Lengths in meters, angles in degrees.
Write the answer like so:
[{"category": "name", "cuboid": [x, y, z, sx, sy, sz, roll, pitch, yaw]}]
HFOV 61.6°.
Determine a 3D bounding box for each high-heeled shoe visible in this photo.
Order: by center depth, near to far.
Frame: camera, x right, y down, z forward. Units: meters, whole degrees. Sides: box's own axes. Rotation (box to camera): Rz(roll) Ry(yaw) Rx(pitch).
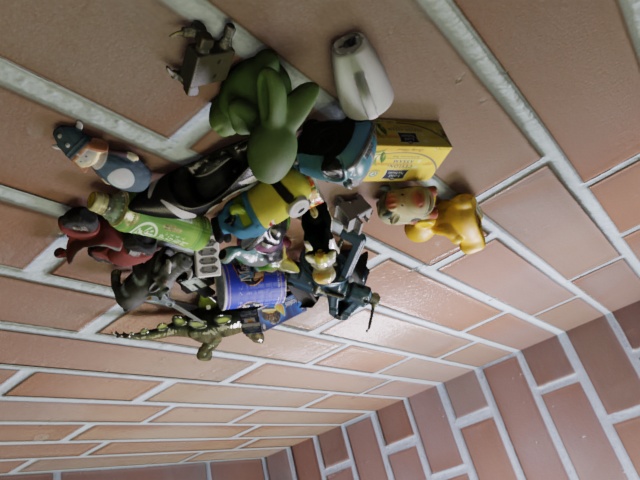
[{"category": "high-heeled shoe", "cuboid": [-0.180, -0.101, 0.855, 0.249, 0.086, 0.145, -23, 174, -22]}]

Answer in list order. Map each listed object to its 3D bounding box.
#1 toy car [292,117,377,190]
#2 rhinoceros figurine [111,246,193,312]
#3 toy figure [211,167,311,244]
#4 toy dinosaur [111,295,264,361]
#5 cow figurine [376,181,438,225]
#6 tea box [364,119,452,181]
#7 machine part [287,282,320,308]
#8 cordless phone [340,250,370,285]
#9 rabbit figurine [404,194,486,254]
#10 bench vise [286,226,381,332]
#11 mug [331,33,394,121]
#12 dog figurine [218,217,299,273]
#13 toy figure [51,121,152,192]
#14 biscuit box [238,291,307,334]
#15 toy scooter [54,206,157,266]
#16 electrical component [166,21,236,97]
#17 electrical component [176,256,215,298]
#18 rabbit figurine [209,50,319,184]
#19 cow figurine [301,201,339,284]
[{"category": "toy car", "cuboid": [0.028, -0.129, 0.851, 0.162, 0.109, 0.102, 7, 154, 43]}, {"category": "rhinoceros figurine", "cuboid": [-0.337, 0.074, 1.071, 0.190, 0.112, 0.073, -32, 144, 18]}, {"category": "toy figure", "cuboid": [-0.099, -0.057, 0.903, 0.180, 0.082, 0.089, -23, 112, 9]}, {"category": "toy dinosaur", "cuboid": [-0.272, 0.208, 1.352, 0.471, 0.105, 0.198, -13, 144, -24]}, {"category": "cow figurine", "cuboid": [0.162, -0.070, 1.046, 0.127, 0.085, 0.195, -4, 179, -12]}, {"category": "tea box", "cuboid": [0.132, -0.157, 0.949, 0.170, 0.068, 0.098, -5, 148, -21]}, {"category": "machine part", "cuboid": [-0.045, 0.116, 1.303, 0.084, 0.039, 0.138, -3, 138, 21]}, {"category": "cordless phone", "cuboid": [0.020, 0.077, 1.301, 0.184, 0.089, 0.146, 8, 147, -4]}, {"category": "rabbit figurine", "cuboid": [0.262, -0.035, 1.184, 0.173, 0.122, 0.162, -11, 154, 32]}, {"category": "bench vise", "cuboid": [0.048, 0.064, 1.175, 0.224, 0.129, 0.240, 26, 124, 7]}, {"category": "mug", "cuboid": [0.054, -0.227, 0.761, 0.081, 0.110, 0.107, -15, 139, 15]}, {"category": "dog figurine", "cuboid": [-0.097, -0.001, 1.073, 0.191, 0.108, 0.219, -33, 151, 22]}, {"category": "toy figure", "cuboid": [-0.324, -0.121, 0.804, 0.154, 0.058, 0.064, 31, 88, -51]}, {"category": "biscuit box", "cuboid": [-0.111, 0.173, 1.313, 0.063, 0.059, 0.202, -12, -177, 31]}, {"category": "toy scooter", "cuboid": [-0.398, 0.008, 0.968, 0.135, 0.075, 0.183, -33, 144, 26]}, {"category": "electrical component", "cuboid": [-0.156, -0.237, 0.699, 0.078, 0.045, 0.102, -32, 165, -34]}, {"category": "electrical component", "cuboid": [-0.271, 0.084, 1.185, 0.075, 0.048, 0.119, -22, 151, 11]}, {"category": "rabbit figurine", "cuboid": [-0.064, -0.163, 0.738, 0.121, 0.170, 0.159, 5, 145, -33]}, {"category": "cow figurine", "cuboid": [0.000, -0.003, 1.048, 0.068, 0.167, 0.098, -10, 152, 0]}]
